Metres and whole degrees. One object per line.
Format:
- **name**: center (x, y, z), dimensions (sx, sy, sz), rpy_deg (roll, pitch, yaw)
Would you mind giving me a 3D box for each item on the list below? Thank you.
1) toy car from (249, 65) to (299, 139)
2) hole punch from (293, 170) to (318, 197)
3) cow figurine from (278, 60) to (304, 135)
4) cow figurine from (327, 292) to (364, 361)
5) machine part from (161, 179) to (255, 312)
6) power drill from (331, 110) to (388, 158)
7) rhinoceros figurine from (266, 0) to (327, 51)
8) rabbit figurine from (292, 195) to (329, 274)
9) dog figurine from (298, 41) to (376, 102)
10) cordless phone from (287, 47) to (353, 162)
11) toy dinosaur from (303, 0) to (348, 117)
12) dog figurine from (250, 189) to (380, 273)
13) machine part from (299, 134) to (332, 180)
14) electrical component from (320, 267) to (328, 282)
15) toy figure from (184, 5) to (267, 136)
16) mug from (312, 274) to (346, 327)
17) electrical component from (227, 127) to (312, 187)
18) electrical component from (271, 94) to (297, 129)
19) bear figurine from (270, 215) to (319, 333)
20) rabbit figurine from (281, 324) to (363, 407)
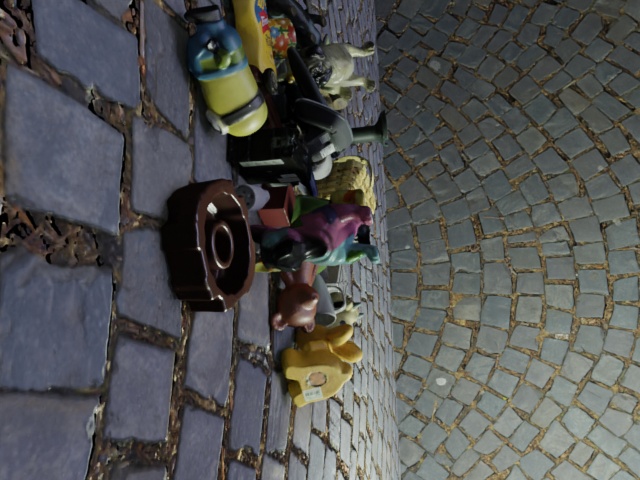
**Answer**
- **toy car**: center (-0.096, -0.201, 0.884), dimensions (0.202, 0.089, 0.053), rpy_deg (70, 21, -54)
- **hole punch**: center (-0.055, -0.146, 1.052), dimensions (0.142, 0.092, 0.116), rpy_deg (66, 20, -47)
- **cow figurine**: center (-0.053, -0.304, 1.152), dimensions (0.098, 0.068, 0.167), rpy_deg (-51, 135, -59)
- **cow figurine**: center (0.029, 0.202, 1.212), dimensions (0.085, 0.127, 0.195), rpy_deg (75, 20, -50)
- **machine part**: center (-0.142, 0.006, 0.701), dimensions (0.179, 0.056, 0.179), rpy_deg (-5, 90, -76)
- **power drill**: center (0.066, -0.261, 1.327), dimensions (0.232, 0.207, 0.086), rpy_deg (34, 44, -78)
- **rhinoceros figurine**: center (-0.050, -0.441, 1.127), dimensions (0.190, 0.112, 0.073), rpy_deg (46, 57, -52)
- **rabbit figurine**: center (-0.002, -0.003, 1.145), dimensions (0.121, 0.159, 0.170), rpy_deg (-67, 167, -82)
- **dog figurine**: center (-0.002, -0.350, 1.096), dimensions (0.190, 0.172, 0.121), rpy_deg (-10, 92, -37)
- **cordless phone**: center (-0.015, -0.249, 0.982), dimensions (0.146, 0.089, 0.184), rpy_deg (40, 26, -77)
- **toy dinosaur**: center (0.007, -0.405, 1.366), dimensions (0.471, 0.105, 0.198), rpy_deg (76, 7, -70)
- **dog figurine**: center (-0.017, -0.010, 0.916), dimensions (0.192, 0.219, 0.108), rpy_deg (-102, -177, -65)
- **machine part**: center (-0.014, -0.183, 1.199), dimensions (0.243, 0.079, 0.079), rpy_deg (43, 44, -85)
- **electrical component**: center (-0.014, 0.073, 1.255), dimensions (0.078, 0.045, 0.102), rpy_deg (-27, 112, -45)
- **toy figure**: center (-0.131, -0.228, 0.743), dimensions (0.082, 0.089, 0.179), rpy_deg (-64, 151, -50)
- **mug**: center (-0.002, 0.125, 1.166), dimensions (0.080, 0.110, 0.107), rpy_deg (55, 20, -57)
- **electrical component**: center (-0.077, -0.132, 0.887), dimensions (0.134, 0.115, 0.058), rpy_deg (46, 46, -70)
- **electrical component**: center (-0.089, -0.230, 0.952), dimensions (0.119, 0.075, 0.047), rpy_deg (16, 70, -80)
- **bear figurine**: center (-0.031, 0.070, 1.015), dimensions (0.120, 0.132, 0.196), rpy_deg (18, 59, -37)
- **rabbit figurine**: center (-0.003, 0.222, 1.078), dimensions (0.173, 0.162, 0.121), rpy_deg (-107, 174, -67)
